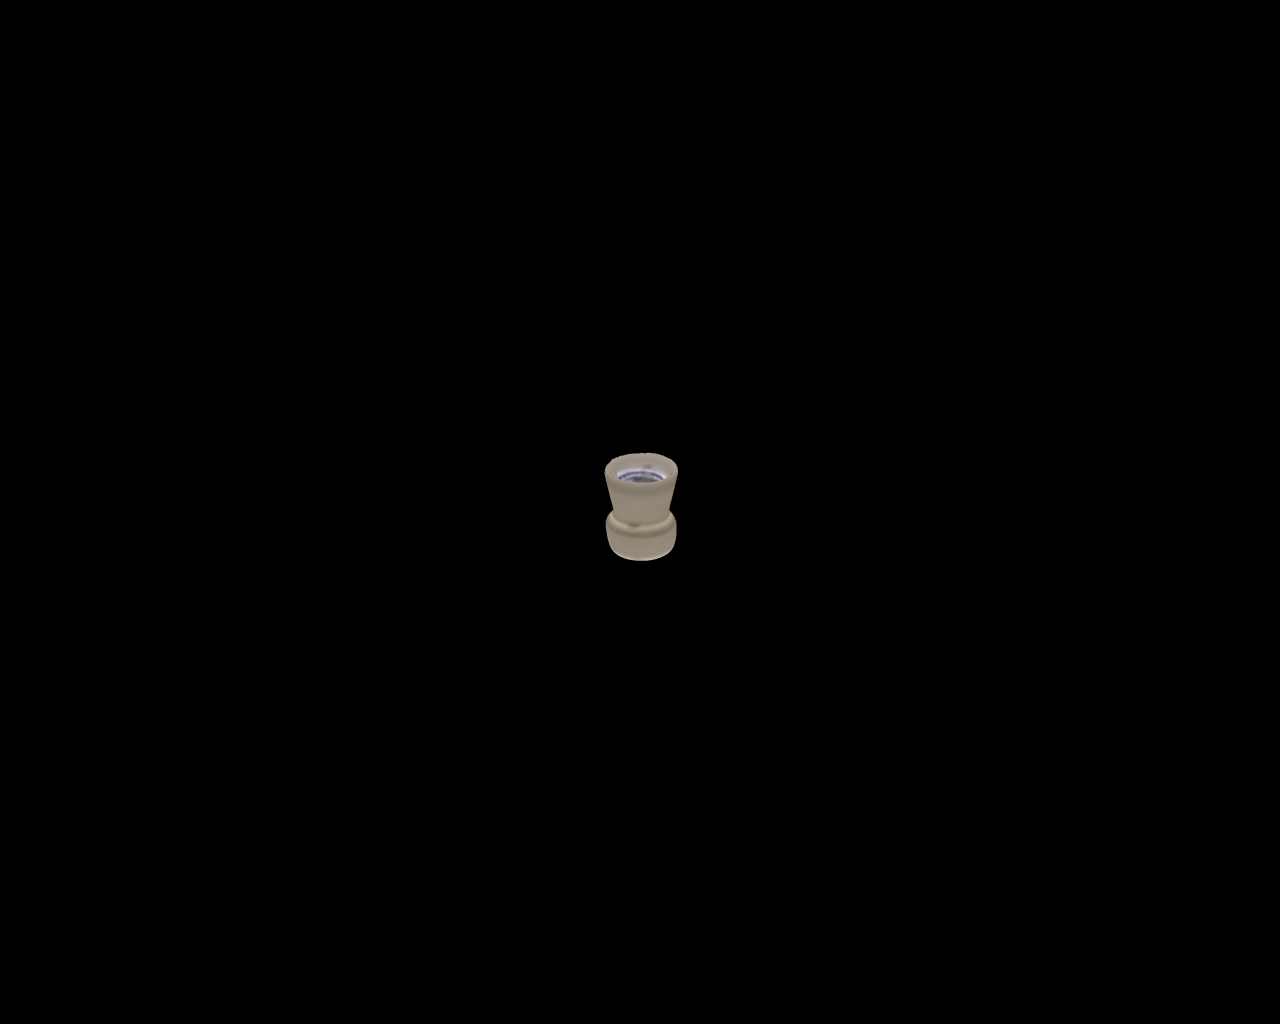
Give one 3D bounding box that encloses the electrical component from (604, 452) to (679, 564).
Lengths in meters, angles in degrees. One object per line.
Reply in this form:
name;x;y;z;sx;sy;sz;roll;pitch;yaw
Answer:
electrical component;0.001;-0.003;0.650;0.045;0.055;0.045;0;28;0
